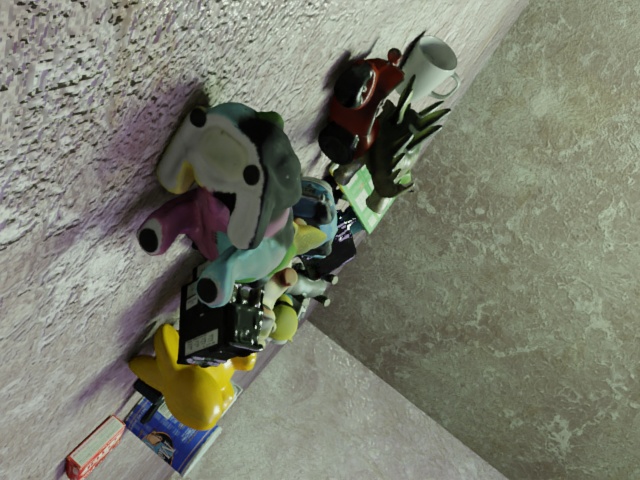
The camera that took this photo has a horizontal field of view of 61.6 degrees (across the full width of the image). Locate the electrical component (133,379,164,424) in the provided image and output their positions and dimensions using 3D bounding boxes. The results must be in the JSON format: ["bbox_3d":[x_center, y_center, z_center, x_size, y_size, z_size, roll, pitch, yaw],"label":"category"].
[{"bbox_3d":[-0.257,0.229,0.857,0.119,0.048,0.075,-53,173,6],"label":"electrical component"}]

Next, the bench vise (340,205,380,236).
[{"bbox_3d":[0.019,-0.016,1.196,0.241,0.129,0.223,-26,-153,56],"label":"bench vise"}]

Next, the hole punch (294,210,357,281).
[{"bbox_3d":[-0.002,-0.003,1.018,0.142,0.092,0.115,-27,143,-8],"label":"hole punch"}]

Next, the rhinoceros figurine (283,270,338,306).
[{"bbox_3d":[-0.049,0.084,1.107,0.190,0.112,0.073,13,100,-49],"label":"rhinoceros figurine"}]

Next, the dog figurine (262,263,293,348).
[{"bbox_3d":[-0.104,0.064,0.921,0.190,0.121,0.172,-66,-177,-36],"label":"dog figurine"}]

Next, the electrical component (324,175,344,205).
[{"bbox_3d":[0.013,-0.084,1.068,0.102,0.045,0.078,-44,170,-51],"label":"electrical component"}]

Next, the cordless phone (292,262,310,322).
[{"bbox_3d":[-0.060,0.122,1.261,0.184,0.089,0.146,120,-12,-80],"label":"cordless phone"}]

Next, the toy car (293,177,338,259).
[{"bbox_3d":[-0.022,-0.047,0.858,0.161,0.109,0.103,97,7,-55],"label":"toy car"}]

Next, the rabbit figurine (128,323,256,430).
[{"bbox_3d":[-0.168,0.180,0.731,0.122,0.162,0.173,-46,-162,10],"label":"rabbit figurine"}]

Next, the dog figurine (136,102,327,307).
[{"bbox_3d":[-0.057,-0.030,0.513,0.191,0.109,0.219,-64,164,17],"label":"dog figurine"}]

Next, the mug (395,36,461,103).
[{"bbox_3d":[0.195,-0.297,0.977,0.107,0.109,0.081,-42,-163,54],"label":"mug"}]

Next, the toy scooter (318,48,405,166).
[{"bbox_3d":[0.063,-0.193,0.748,0.135,0.075,0.183,-50,168,-26],"label":"toy scooter"}]

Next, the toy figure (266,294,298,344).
[{"bbox_3d":[-0.094,0.143,1.146,0.180,0.082,0.089,-101,-160,-58],"label":"toy figure"}]

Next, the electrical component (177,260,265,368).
[{"bbox_3d":[-0.124,0.084,0.672,0.115,0.058,0.134,-23,-123,39],"label":"electrical component"}]

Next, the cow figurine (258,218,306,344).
[{"bbox_3d":[-0.089,0.057,0.760,0.127,0.085,0.195,-41,-148,45],"label":"cow figurine"}]

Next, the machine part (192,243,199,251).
[{"bbox_3d":[-0.095,-0.037,0.634,0.139,0.039,0.084,-50,168,-8],"label":"machine part"}]

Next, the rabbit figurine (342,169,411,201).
[{"bbox_3d":[0.129,-0.129,1.285,0.159,0.121,0.170,-45,169,-10],"label":"rabbit figurine"}]

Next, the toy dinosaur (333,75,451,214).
[{"bbox_3d":[0.112,-0.149,0.853,0.198,0.105,0.472,-53,-166,33],"label":"toy dinosaur"}]
